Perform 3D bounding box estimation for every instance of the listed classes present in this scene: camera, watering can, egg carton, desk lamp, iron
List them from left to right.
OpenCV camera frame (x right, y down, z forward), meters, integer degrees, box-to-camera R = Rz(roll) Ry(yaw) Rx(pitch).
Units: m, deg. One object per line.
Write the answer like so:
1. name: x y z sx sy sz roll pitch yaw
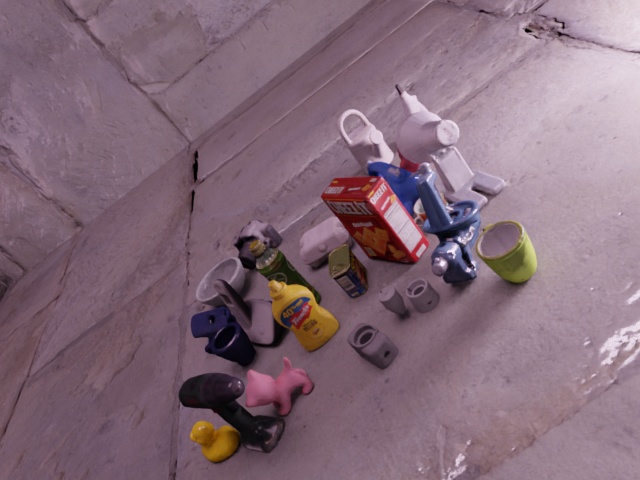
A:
1. camera: -0.211 0.016 1.727 0.142 0.101 0.137 -13 39 40
2. egg carton: 0.014 0.005 1.506 0.150 0.070 0.107 -31 30 17
3. watering can: 0.128 -0.293 1.655 0.172 0.194 0.101 -5 44 47
4. iron: 0.175 -0.150 1.454 0.119 0.142 0.257 -44 29 -6
5. desk lamp: 0.288 -0.192 1.302 0.118 0.214 0.202 -43 29 -5

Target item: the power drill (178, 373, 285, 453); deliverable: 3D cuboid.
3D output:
1. power drill: -0.170 0.331 1.126 0.228 0.209 0.076 -10 41 43

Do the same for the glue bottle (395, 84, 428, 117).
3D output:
1. glue bottle: 0.262 -0.374 1.630 0.037 0.173 0.078 -2 47 49

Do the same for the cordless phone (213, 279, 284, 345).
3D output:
1. cordless phone: -0.175 0.167 1.386 0.147 0.185 0.094 -4 45 47

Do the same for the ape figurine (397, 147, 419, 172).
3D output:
1. ape figurine: 0.239 -0.224 1.532 0.078 0.092 0.076 -41 29 -1

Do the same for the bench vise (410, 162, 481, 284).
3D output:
1. bench vise: 0.251 -0.036 1.121 0.121 0.220 0.207 -27 32 24

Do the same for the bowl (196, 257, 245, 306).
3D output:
1. bowl: -0.276 0.134 1.667 0.167 0.075 0.167 -29 31 20

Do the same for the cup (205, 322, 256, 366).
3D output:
1. cup: -0.212 0.266 1.385 0.117 0.095 0.091 -28 31 22

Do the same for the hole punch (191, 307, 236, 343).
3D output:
1. hole punch: -0.283 0.226 1.531 0.101 0.091 0.108 -38 29 5

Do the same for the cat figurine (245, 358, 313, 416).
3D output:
1. cat figurine: -0.096 0.299 1.178 0.128 0.118 0.067 -45 29 -8

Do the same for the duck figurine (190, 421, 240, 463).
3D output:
1. duck figurine: -0.228 0.415 1.207 0.104 0.086 0.077 -19 35 34
